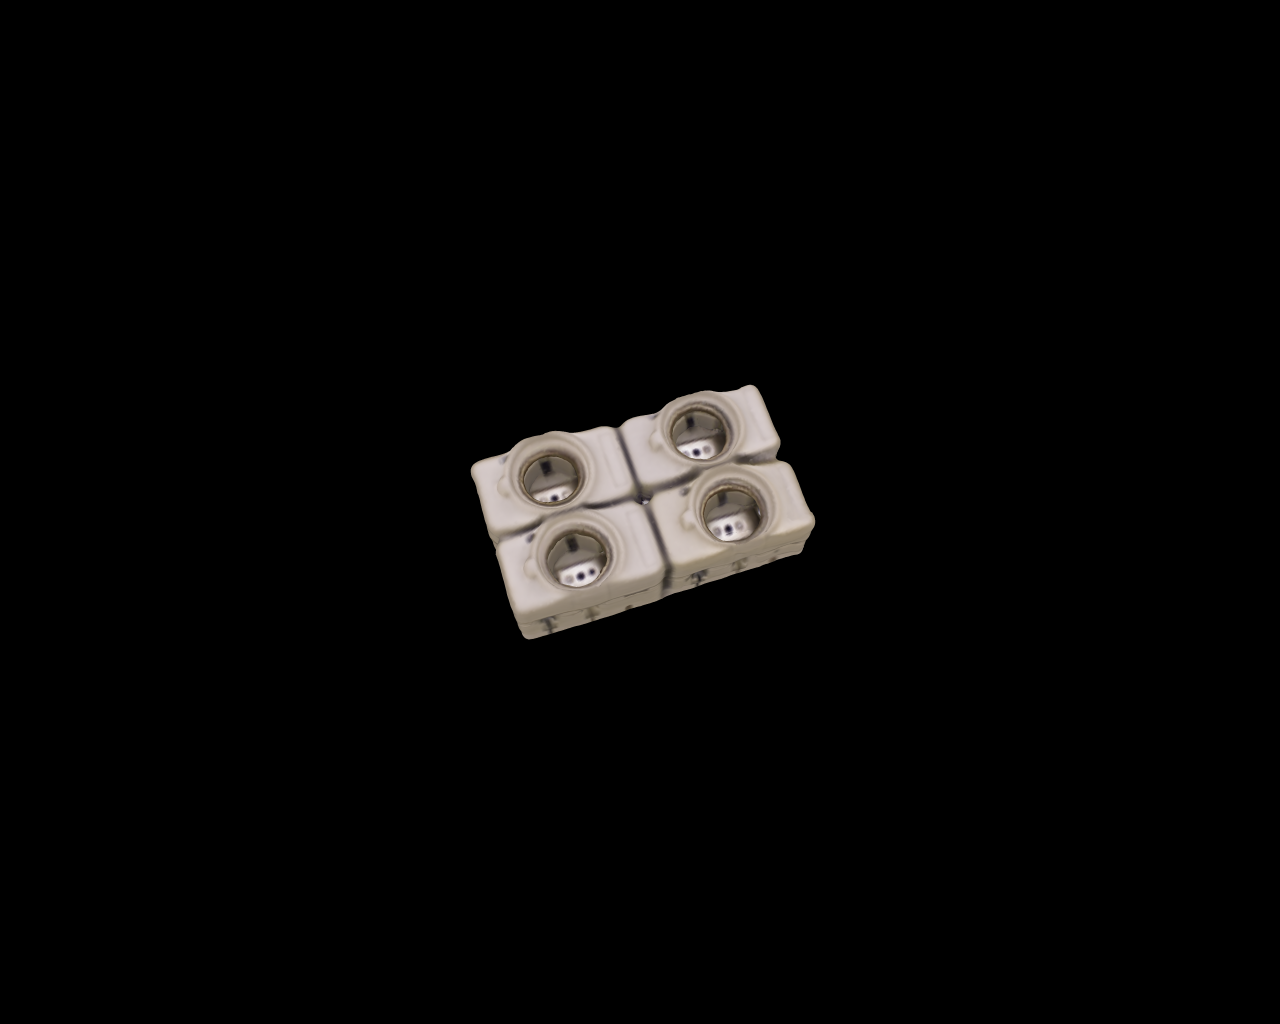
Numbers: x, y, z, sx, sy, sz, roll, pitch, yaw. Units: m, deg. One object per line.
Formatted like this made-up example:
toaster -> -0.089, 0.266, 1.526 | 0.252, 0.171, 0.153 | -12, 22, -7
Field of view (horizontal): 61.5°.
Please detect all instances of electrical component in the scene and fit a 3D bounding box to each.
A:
electrical component -> 0.001, -0.003, 0.650 | 0.186, 0.105, 0.060 | -17, -22, -7
